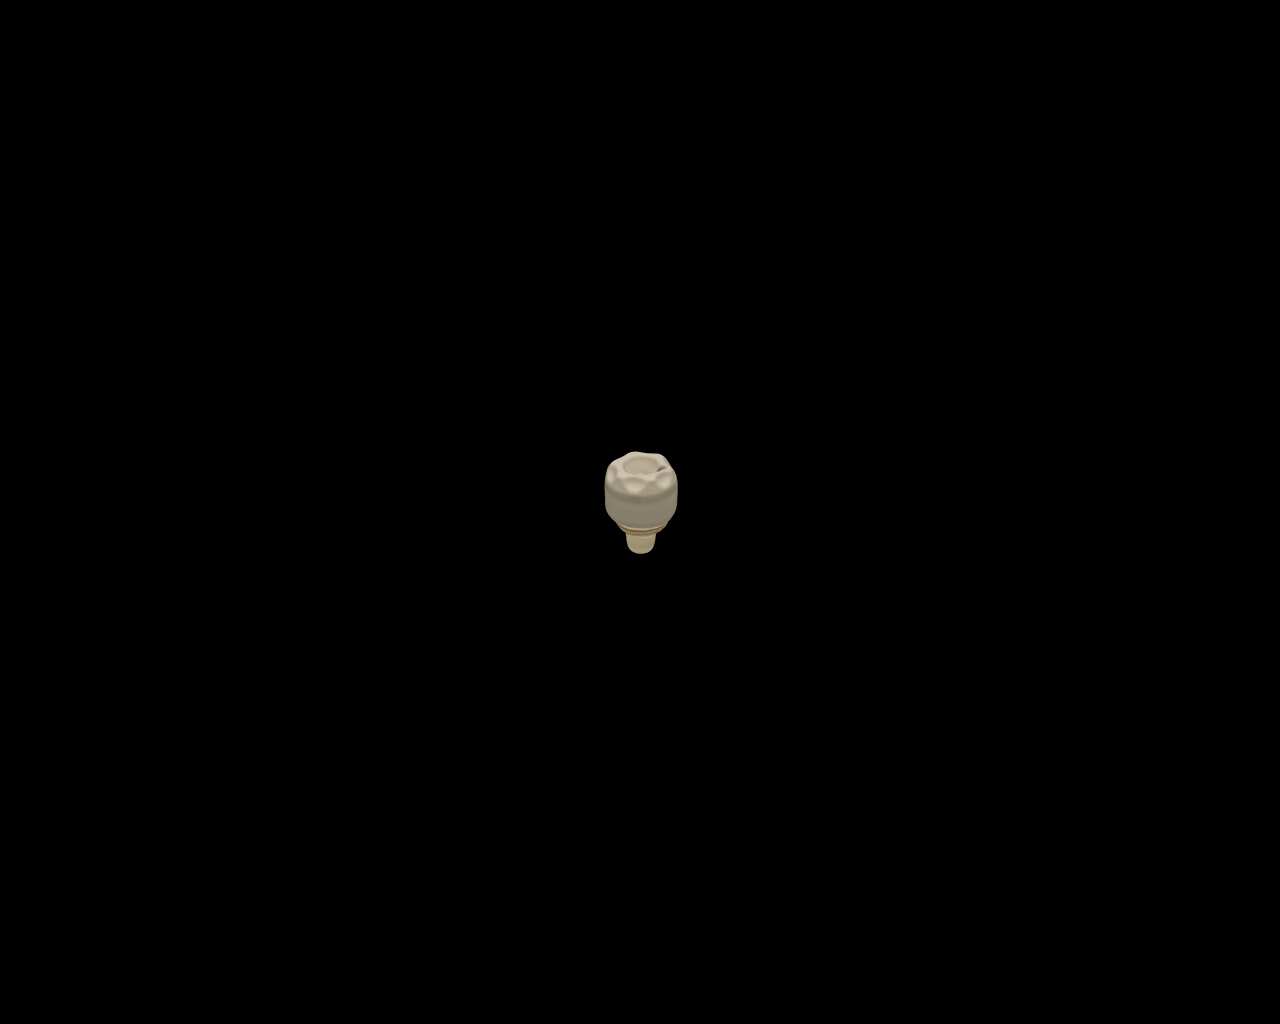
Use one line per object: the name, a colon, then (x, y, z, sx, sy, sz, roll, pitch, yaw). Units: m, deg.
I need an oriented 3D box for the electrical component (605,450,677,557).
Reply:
electrical component: (0.001, -0.003, 0.650, 0.043, 0.062, 0.043, 0, 31, 0)
